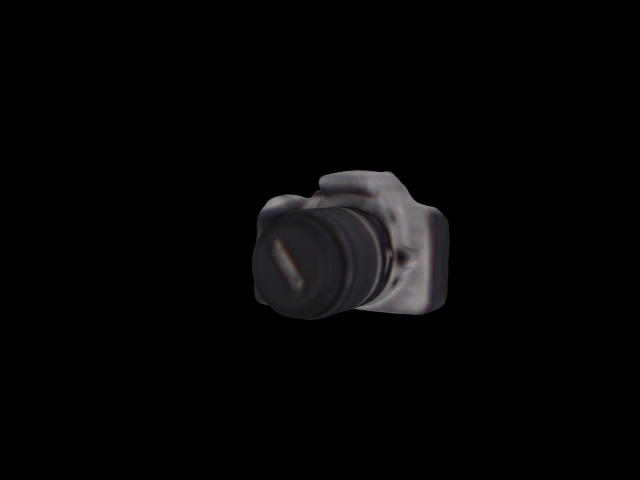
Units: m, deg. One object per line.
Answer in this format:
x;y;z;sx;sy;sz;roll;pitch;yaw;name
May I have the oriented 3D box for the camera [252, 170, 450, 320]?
0.004;0.001;0.400;0.142;0.101;0.137;3;5;32;camera
